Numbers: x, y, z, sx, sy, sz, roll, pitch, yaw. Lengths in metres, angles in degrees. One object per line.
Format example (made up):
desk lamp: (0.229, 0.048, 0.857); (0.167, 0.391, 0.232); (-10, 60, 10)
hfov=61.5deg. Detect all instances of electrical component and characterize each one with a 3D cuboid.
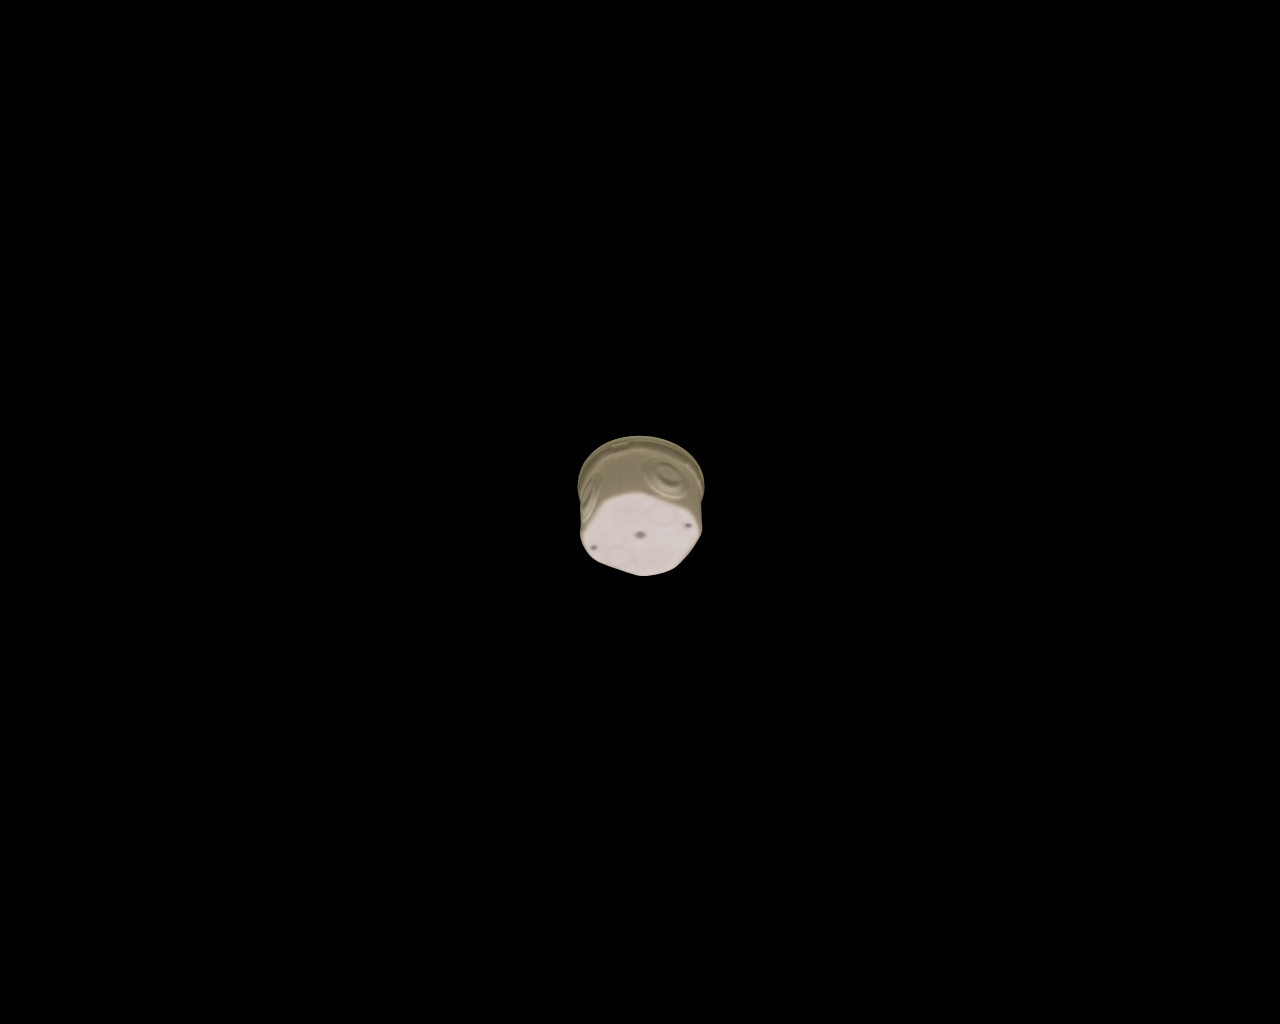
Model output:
electrical component: (0.001, -0.003, 0.650); (0.080, 0.080, 0.051); (0, 43, 0)
